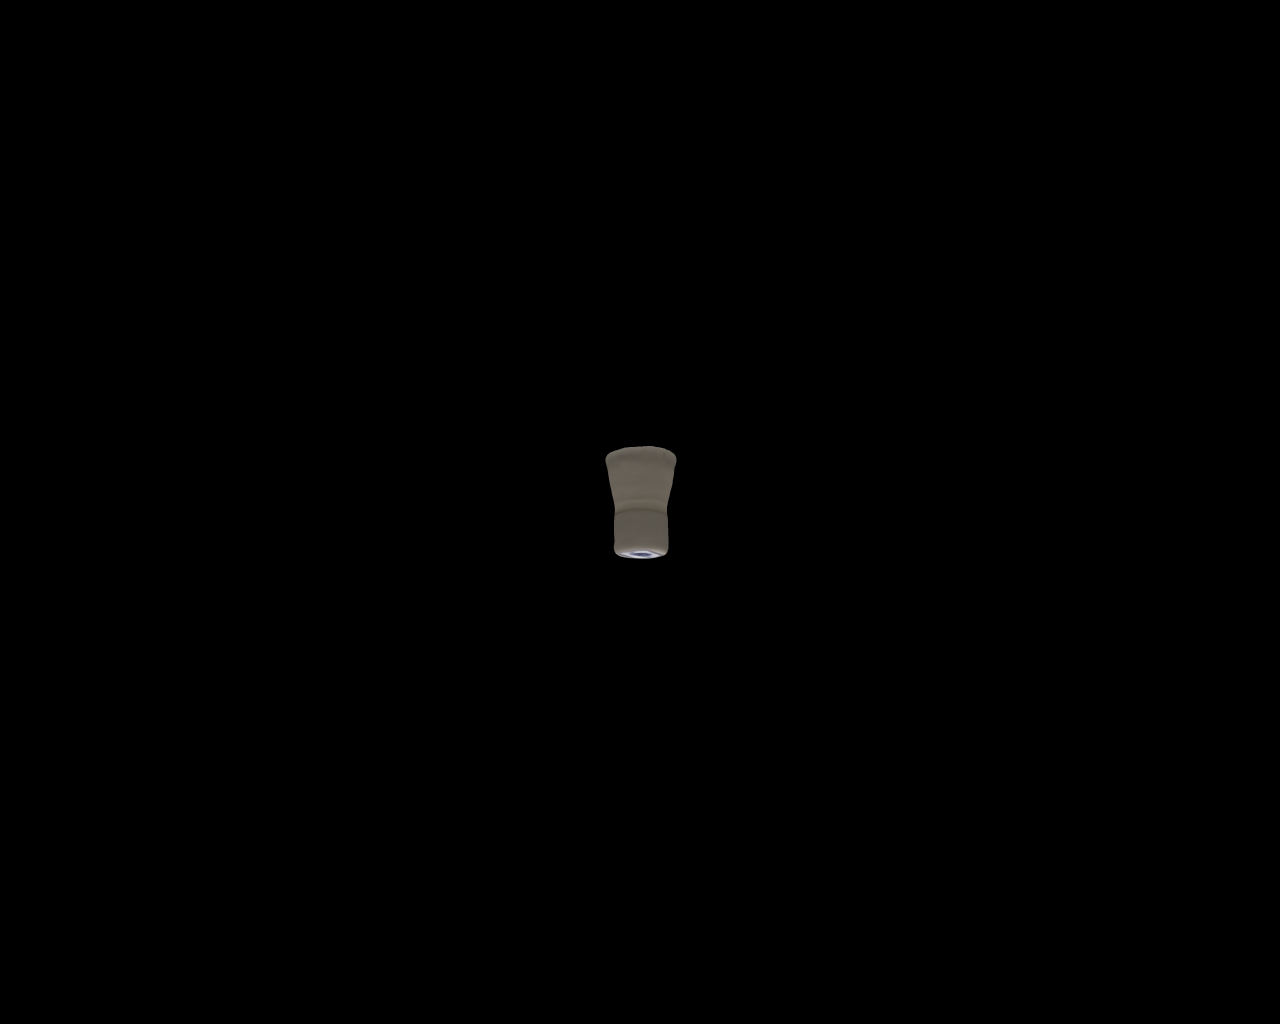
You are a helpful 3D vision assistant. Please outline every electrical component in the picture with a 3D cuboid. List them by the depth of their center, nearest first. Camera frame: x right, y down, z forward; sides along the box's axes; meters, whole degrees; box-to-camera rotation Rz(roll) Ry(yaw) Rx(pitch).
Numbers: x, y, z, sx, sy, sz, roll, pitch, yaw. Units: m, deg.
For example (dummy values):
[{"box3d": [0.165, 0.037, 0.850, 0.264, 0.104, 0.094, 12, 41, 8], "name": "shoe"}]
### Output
[{"box3d": [0.001, -0.003, 0.650, 0.044, 0.065, 0.044, 0, -14, 0], "name": "electrical component"}]
